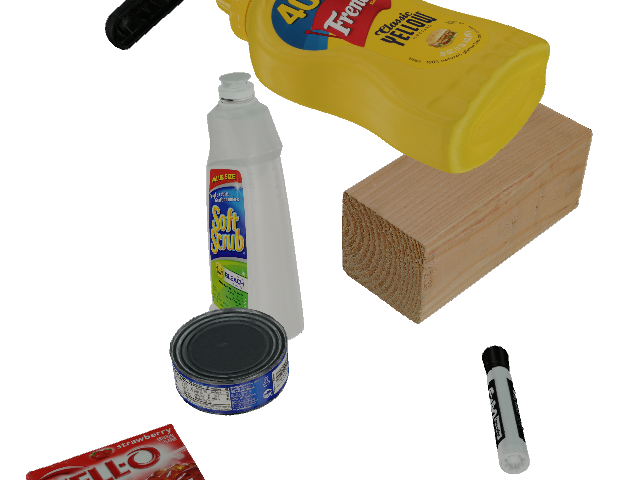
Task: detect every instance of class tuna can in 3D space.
[{"bbox_3d":[-0.066,0.088,0.780,0.086,0.034,0.086,-2,33,1],"label":"tuna can"}]

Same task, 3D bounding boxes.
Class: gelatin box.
[{"bbox_3d":[-0.110,0.143,0.589,0.089,0.030,0.073,-16,28,-20],"label":"gelatin box"}]

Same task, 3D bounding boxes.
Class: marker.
[{"bbox_3d":[0.123,0.109,0.716,0.020,0.020,0.121,0,29,3],"label":"marker"}]

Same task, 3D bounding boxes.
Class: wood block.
[{"bbox_3d":[0.122,-0.033,0.891,0.205,0.090,0.091,-33,51,-30],"label":"wood block"}]

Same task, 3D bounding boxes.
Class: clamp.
[{"bbox_3d":[-0.076,-0.189,0.753,0.120,0.039,0.171,3,44,5],"label":"clamp"}]

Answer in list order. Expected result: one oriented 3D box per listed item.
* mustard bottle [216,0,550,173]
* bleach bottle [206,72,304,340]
[{"bbox_3d":[0.019,-0.105,0.579,0.192,0.058,0.096,27,52,28],"label":"mustard bottle"},{"bbox_3d":[-0.069,-0.031,0.978,0.068,0.251,0.103,-21,30,-31],"label":"bleach bottle"}]
